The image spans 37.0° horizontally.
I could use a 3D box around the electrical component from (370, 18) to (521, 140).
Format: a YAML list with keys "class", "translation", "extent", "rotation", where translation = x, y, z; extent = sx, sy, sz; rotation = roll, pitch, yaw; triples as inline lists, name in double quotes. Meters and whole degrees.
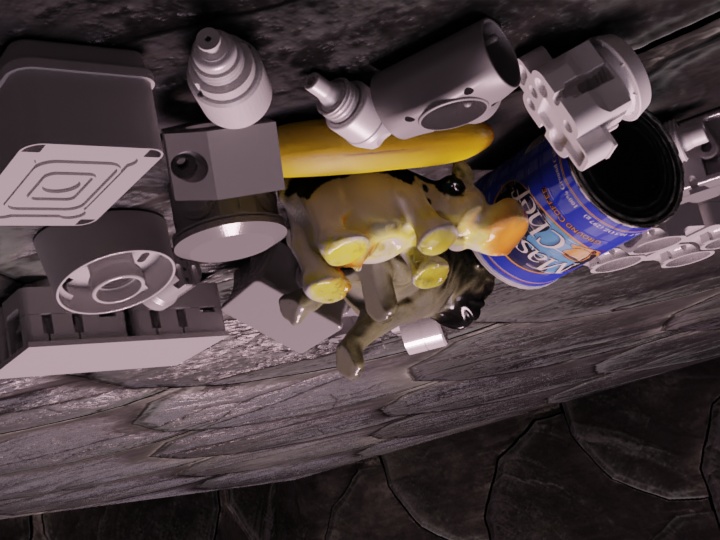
- class: "electrical component"
  translation: [0.059, -0.108, 0.638]
  extent: [0.077, 0.044, 0.079]
  rotation: [-22, 164, 31]

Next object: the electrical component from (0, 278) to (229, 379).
- class: "electrical component"
  translation: [-0.228, 0.049, 0.963]
  extent: [0.186, 0.060, 0.105]
  rotation: [-1, 162, -38]

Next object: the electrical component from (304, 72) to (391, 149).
- class: "electrical component"
  translation: [-0.008, -0.098, 0.643]
  extent: [0.035, 0.035, 0.061]
  rotation: [-23, 143, 35]

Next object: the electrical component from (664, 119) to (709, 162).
- class: "electrical component"
  translation: [0.238, -0.097, 0.836]
  extent: [0.062, 0.043, 0.043]
  rotation: [-20, 164, 24]

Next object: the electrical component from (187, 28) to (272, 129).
- class: "electrical component"
  translation: [-0.070, -0.103, 0.557]
  extent: [0.040, 0.040, 0.078]
  rotation: [-13, 166, 2]

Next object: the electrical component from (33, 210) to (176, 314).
- class: "electrical component"
  translation: [-0.190, -0.011, 0.809]
  extent: [0.099, 0.064, 0.099]
  rotation: [-19, 156, -9]

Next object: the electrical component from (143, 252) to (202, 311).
- class: "electrical component"
  translation: [-0.161, 0.007, 0.906]
  extent: [0.046, 0.040, 0.040]
  rotation: [-29, 159, 32]

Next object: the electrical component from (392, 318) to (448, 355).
- class: "electrical component"
  translation: [0.046, 0.040, 1.079]
  extent: [0.074, 0.052, 0.138]
  rotation: [-15, -160, 10]

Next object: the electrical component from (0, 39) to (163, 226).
- class: "electrical component"
  translation: [-0.162, -0.069, 0.571]
  extent: [0.078, 0.057, 0.113]
  rotation: [-2, 162, -37]

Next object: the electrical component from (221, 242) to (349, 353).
- class: "electrical component"
  translation: [-0.064, 0.024, 0.961]
  extent: [0.100, 0.048, 0.100]
  rotation: [30, 150, -16]

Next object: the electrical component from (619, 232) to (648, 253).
- class: "electrical component"
  translation: [0.212, -0.053, 0.931]
  extent: [0.058, 0.078, 0.057]
  rotation: [-46, 180, 13]

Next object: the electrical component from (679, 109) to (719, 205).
- class: "electrical component"
  translation: [0.271, -0.088, 0.877]
  extent: [0.095, 0.053, 0.059]
  rotation: [-19, 164, 25]

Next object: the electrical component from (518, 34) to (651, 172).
- class: "electrical component"
  translation: [0.140, -0.108, 0.660]
  extent: [0.057, 0.078, 0.058]
  rotation: [-30, 168, -8]

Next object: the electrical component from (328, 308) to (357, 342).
- class: "electrical component"
  translation: [-0.018, 0.053, 1.126]
  extent: [0.047, 0.075, 0.083]
  rotation: [2, 160, -44]

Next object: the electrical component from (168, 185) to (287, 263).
- class: "electrical component"
  translation: [-0.095, -0.039, 0.759]
  extent: [0.080, 0.051, 0.080]
  rotation: [-12, 166, -3]

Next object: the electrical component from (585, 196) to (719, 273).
- class: "electrical component"
  translation: [0.298, -0.045, 1.051]
  extent: [0.186, 0.060, 0.105]
  rotation: [-4, 163, -31]

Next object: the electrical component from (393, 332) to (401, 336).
- class: "electrical component"
  translation: [0.062, 0.039, 1.179]
  extent: [0.057, 0.058, 0.078]
  rotation: [-13, 166, 12]
